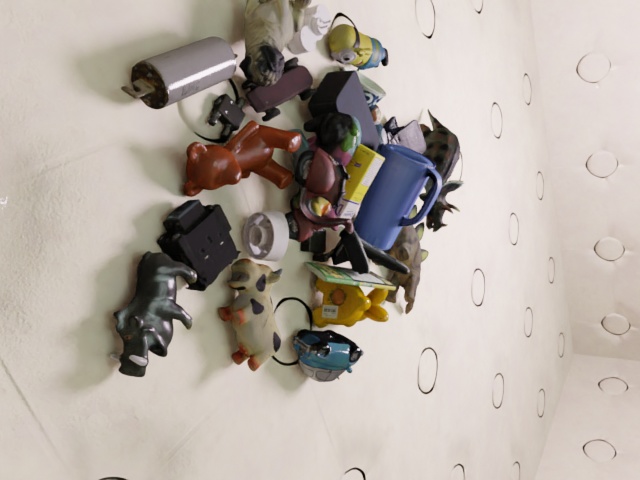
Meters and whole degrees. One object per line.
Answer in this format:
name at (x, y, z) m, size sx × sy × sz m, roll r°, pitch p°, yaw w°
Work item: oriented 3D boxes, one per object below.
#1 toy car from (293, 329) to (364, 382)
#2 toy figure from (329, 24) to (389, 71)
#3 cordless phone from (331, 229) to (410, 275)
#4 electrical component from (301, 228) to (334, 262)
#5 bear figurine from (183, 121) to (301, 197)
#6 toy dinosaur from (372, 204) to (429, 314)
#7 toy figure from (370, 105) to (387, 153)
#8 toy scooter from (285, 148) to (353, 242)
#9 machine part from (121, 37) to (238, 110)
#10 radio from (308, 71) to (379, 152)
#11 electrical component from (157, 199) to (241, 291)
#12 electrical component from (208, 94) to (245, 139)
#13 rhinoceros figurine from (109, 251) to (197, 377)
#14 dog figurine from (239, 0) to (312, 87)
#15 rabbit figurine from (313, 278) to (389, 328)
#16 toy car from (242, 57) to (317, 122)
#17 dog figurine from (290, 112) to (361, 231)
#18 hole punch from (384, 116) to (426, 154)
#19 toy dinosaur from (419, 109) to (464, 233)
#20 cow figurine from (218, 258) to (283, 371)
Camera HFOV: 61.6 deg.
toy car at (0.010, 0.255, 1.162) m, size 0.161 × 0.109 × 0.102 m, roll 11°, pitch 98°, yaw -44°
toy figure at (0.092, -0.459, 1.291) m, size 0.180 × 0.082 × 0.089 m, roll -8°, pitch 77°, yaw -46°
cordless phone at (0.123, 0.044, 1.206) m, size 0.088 × 0.184 × 0.146 m, roll -64°, pitch -175°, yaw 7°
electrical component at (-0.003, -0.002, 1.189) m, size 0.078 × 0.045 × 0.102 m, roll 15°, pitch 78°, yaw -54°
bear figurine at (-0.138, -0.134, 0.940) m, size 0.196 × 0.132 × 0.120 m, roll -43°, pitch 154°, yaw -52°
toy dinosaur at (0.216, 0.005, 1.444) m, size 0.198 × 0.105 × 0.470 m, roll -55°, pitch 140°, yaw -48°
toy figure at (0.136, -0.289, 1.370) m, size 0.058 × 0.064 × 0.154 m, roll -14°, pitch 106°, yaw -9°
toy scooter at (0.009, -0.076, 1.023) m, size 0.075 × 0.135 × 0.183 m, roll -50°, pitch 155°, yaw -79°
machine part at (-0.217, -0.273, 0.874) m, size 0.243 × 0.079 × 0.079 m, roll -44°, pitch 124°, yaw -46°
radio at (0.062, -0.265, 1.231) m, size 0.131 × 0.073 × 0.229 m, roll -66°, pitch 148°, yaw -30°
electrical component at (-0.205, 0.002, 0.907) m, size 0.115 × 0.058 × 0.134 m, roll -53°, pitch 130°, yaw -42°
electrical component at (-0.169, -0.234, 0.985) m, size 0.063 × 0.021 × 0.094 m, roll 47°, pitch 54°, yaw -42°
rhinoceros figurine at (-0.257, 0.113, 0.822) m, size 0.112 × 0.073 × 0.190 m, roll 27°, pitch 69°, yaw -52°
dog figurine at (-0.091, -0.373, 1.022) m, size 0.172 × 0.121 × 0.190 m, roll 1°, pitch 95°, yaw -65°
rabbit figurine at (0.077, 0.142, 1.232) m, size 0.173 × 0.162 × 0.122 m, roll 45°, pitch 41°, yaw -65°
toy car at (-0.082, -0.300, 1.077) m, size 0.202 × 0.053 × 0.089 m, roll -45°, pitch 109°, yaw -43°
dog figurine at (0.013, -0.131, 1.109) m, size 0.108 × 0.192 × 0.219 m, roll 5°, pitch 72°, yaw -55°
hole punch at (0.210, -0.262, 1.458) m, size 0.116 × 0.092 × 0.142 m, roll -40°, pitch 132°, yaw -17°
toy dinosaur at (0.334, -0.231, 1.524) m, size 0.131 × 0.192 × 0.405 m, roll 39°, pitch 60°, yaw -49°
cow figurine at (-0.120, 0.127, 0.999) m, size 0.127 × 0.086 × 0.194 m, roll -27°, pitch 109°, yaw -44°
